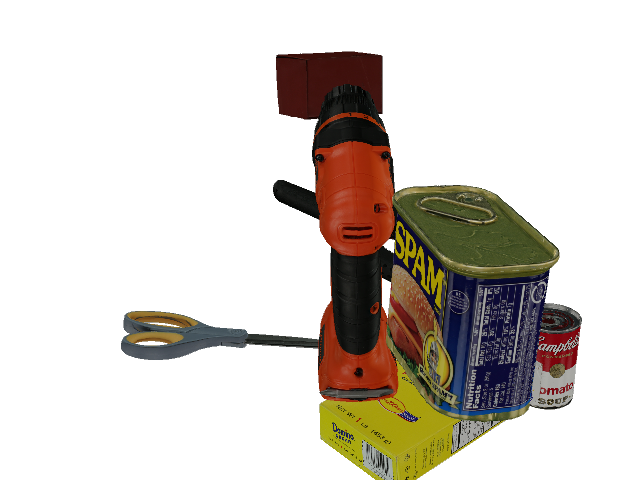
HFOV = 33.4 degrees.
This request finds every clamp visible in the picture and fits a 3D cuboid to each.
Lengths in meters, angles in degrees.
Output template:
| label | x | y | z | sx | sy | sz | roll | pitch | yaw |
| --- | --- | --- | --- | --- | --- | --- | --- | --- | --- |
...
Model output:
| label | x | y | z | sx | sy | sz | roll | pitch | yaw |
| --- | --- | --- | --- | --- | --- | --- | --- | --- | --- |
| clamp | 0.052 | -0.018 | 1.211 | 0.164 | 0.210 | 0.036 | -14 | -38 | -24 |

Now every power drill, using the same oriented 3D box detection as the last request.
| label | x | y | z | sx | sy | sz | roll | pitch | yaw |
| --- | --- | --- | --- | --- | --- | --- | --- | --- | --- |
| power drill | 0.022 | 0.003 | 0.743 | 0.057 | 0.188 | 0.184 | -2 | 32 | 3 |

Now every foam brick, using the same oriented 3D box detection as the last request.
| label | x | y | z | sx | sy | sz | roll | pitch | yaw |
| --- | --- | --- | --- | --- | --- | --- | --- | --- | --- |
| foam brick | 0.008 | -0.133 | 0.910 | 0.078 | 0.051 | 0.053 | -8 | 16 | -29 |

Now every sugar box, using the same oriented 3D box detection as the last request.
| label | x | y | z | sx | sy | sz | roll | pitch | yaw |
| --- | --- | --- | --- | --- | --- | --- | --- | --- | --- |
| sugar box | 0.094 | 0.134 | 0.894 | 0.175 | 0.048 | 0.093 | -28 | 40 | -33 |

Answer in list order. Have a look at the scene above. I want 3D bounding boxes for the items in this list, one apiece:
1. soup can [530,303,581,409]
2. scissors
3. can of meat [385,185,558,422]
| label | x | y | z | sx | sy | sz | roll | pitch | yaw |
| --- | --- | --- | --- | --- | --- | --- | --- | --- | --- |
| soup can | 0.257 | 0.131 | 1.212 | 0.068 | 0.102 | 0.068 | 0 | 23 | 0 |
| scissors | -0.089 | 0.093 | 0.952 | 0.202 | 0.016 | 0.096 | 9 | 18 | 14 |
| can of meat | 0.070 | 0.029 | 0.528 | 0.057 | 0.084 | 0.102 | -3 | 24 | -15 |
